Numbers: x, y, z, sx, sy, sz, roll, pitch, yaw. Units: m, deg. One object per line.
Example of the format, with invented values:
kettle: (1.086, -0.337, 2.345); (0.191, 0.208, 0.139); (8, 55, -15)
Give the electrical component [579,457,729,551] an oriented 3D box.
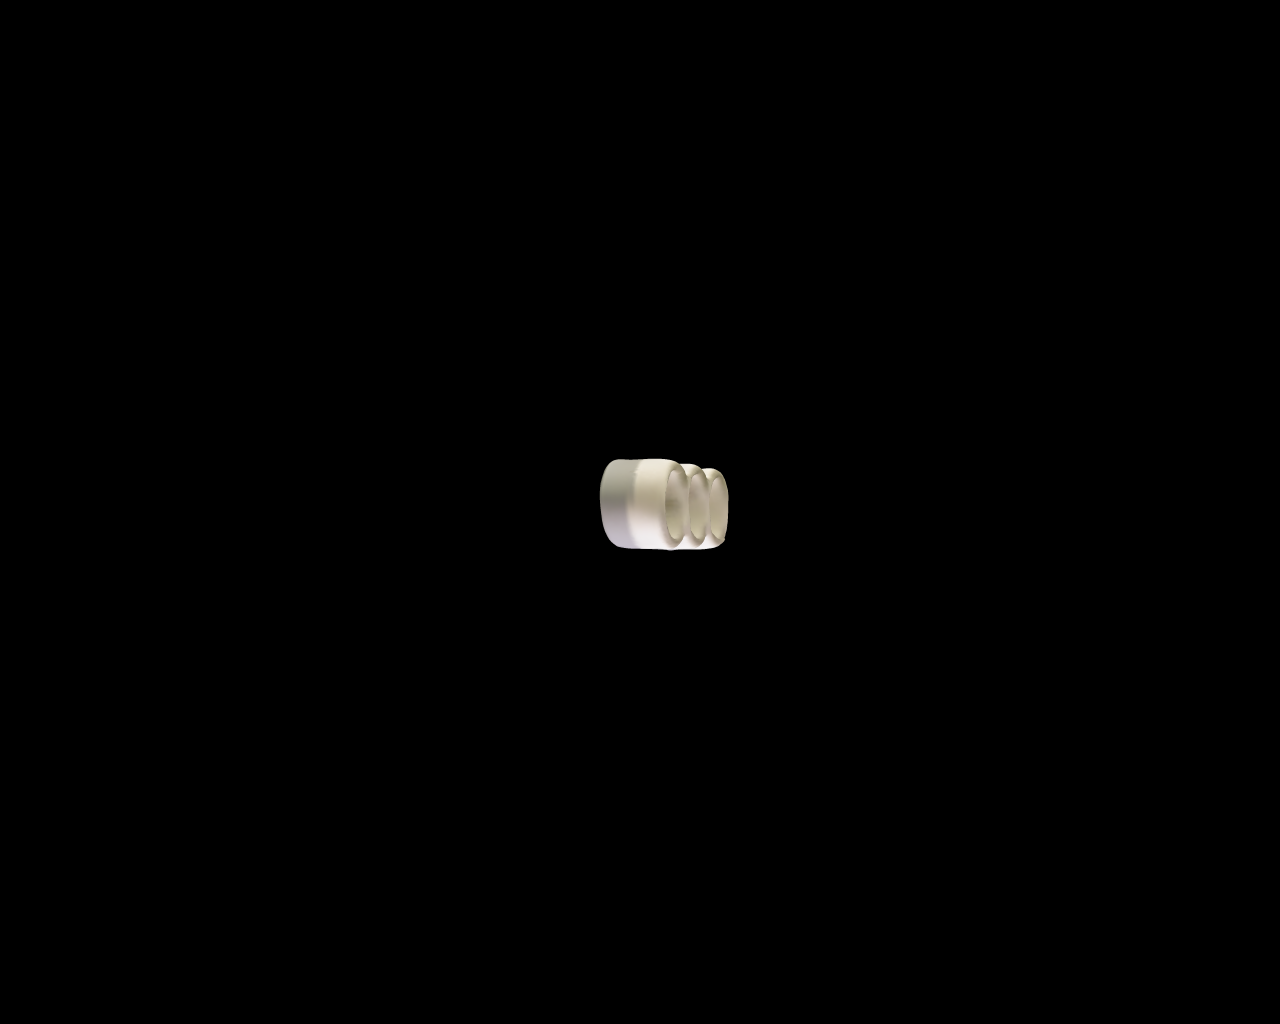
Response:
electrical component: (0.001, -0.003, 0.650); (0.074, 0.052, 0.138); (-1, -2, 20)
